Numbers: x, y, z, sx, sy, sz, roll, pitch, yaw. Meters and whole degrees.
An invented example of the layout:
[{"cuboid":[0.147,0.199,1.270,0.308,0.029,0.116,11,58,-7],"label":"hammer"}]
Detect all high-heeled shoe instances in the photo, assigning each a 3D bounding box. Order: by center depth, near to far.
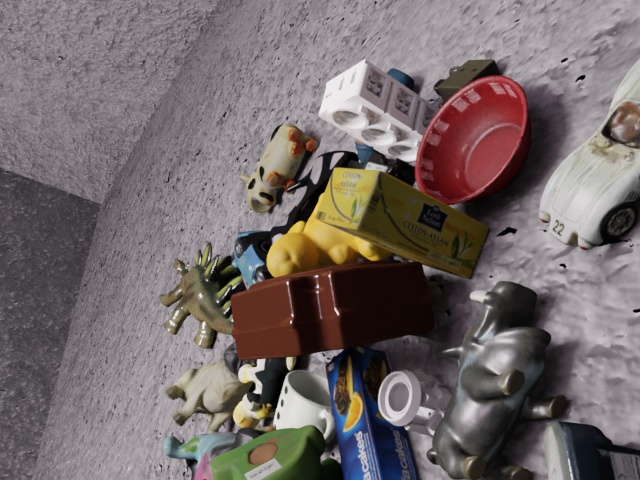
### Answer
[{"cuboid":[0.002,-0.039,0.864,0.145,0.086,0.249,-20,49,23],"label":"high-heeled shoe"}]

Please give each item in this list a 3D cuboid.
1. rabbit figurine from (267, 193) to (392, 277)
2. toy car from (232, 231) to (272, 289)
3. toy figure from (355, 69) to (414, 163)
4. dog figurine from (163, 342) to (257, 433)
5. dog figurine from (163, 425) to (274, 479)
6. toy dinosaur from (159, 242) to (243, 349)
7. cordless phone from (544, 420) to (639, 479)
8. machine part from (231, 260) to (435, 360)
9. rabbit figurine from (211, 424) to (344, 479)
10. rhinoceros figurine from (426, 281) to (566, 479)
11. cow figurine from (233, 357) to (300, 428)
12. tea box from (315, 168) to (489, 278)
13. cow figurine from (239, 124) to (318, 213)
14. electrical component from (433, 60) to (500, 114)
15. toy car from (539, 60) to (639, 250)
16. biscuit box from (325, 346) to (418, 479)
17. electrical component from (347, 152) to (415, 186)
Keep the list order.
[{"cuboid":[-0.002,-0.002,0.741,0.173,0.121,0.162,-32,6,-18],"label":"rabbit figurine"},{"cuboid":[-0.088,0.056,0.941,0.162,0.109,0.102,54,140,44],"label":"toy car"},{"cuboid":[0.094,-0.188,0.842,0.154,0.058,0.064,-64,-9,9],"label":"toy figure"},{"cuboid":[-0.170,0.236,0.959,0.190,0.121,0.172,-52,33,-1],"label":"dog figurine"},{"cuboid":[-0.109,0.333,0.779,0.219,0.191,0.108,-16,46,13],"label":"dog figurine"},{"cuboid":[-0.241,0.118,1.134,0.198,0.105,0.472,-61,34,5],"label":"toy dinosaur"},{"cuboid":[0.166,0.228,0.418,0.184,0.089,0.146,-43,37,50],"label":"cordless phone"},{"cuboid":[0.013,0.080,0.628,0.201,0.201,0.087,-20,78,53],"label":"machine part"},{"cuboid":[-0.028,0.307,0.618,0.121,0.159,0.170,0,112,57],"label":"rabbit figurine"},{"cuboid":[0.162,0.133,0.501,0.190,0.073,0.112,-70,19,-2],"label":"rhinoceros figurine"},{"cuboid":[-0.076,0.216,0.834,0.098,0.068,0.167,0,72,52],"label":"cow figurine"},{"cuboid":[0.093,-0.019,0.609,0.098,0.169,0.068,19,88,59],"label":"tea box"},{"cuboid":[-0.095,-0.144,1.090,0.194,0.085,0.127,-63,36,13],"label":"cow figurine"},{"cuboid":[0.191,-0.195,0.702,0.078,0.045,0.102,-43,29,-15],"label":"electrical component"},{"cuboid":[0.272,-0.082,0.474,0.201,0.056,0.074,-57,31,16],"label":"toy car"},{"cuboid":[0.058,0.219,0.613,0.063,0.059,0.203,-48,35,31],"label":"biscuit box"},{"cuboid":[0.084,-0.087,0.793,0.119,0.047,0.074,23,90,61],"label":"electrical component"}]
